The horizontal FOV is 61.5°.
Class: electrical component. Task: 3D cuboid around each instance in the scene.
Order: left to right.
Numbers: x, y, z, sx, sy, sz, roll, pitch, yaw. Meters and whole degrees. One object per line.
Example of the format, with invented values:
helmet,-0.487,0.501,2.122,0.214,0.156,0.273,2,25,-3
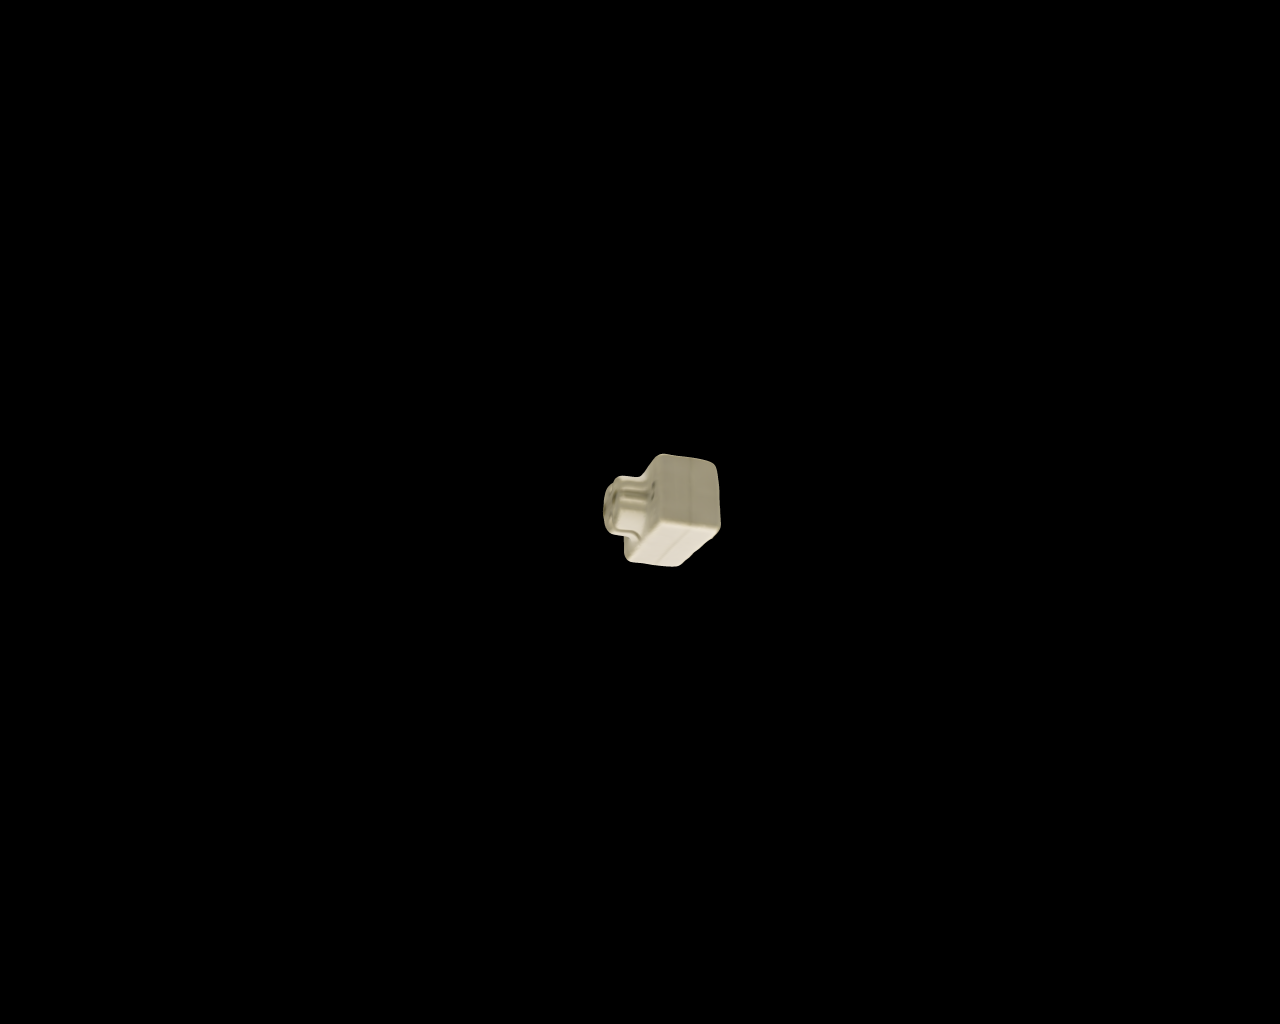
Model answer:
electrical component,0.001,-0.003,0.650,0.077,0.047,0.065,8,-26,-18
